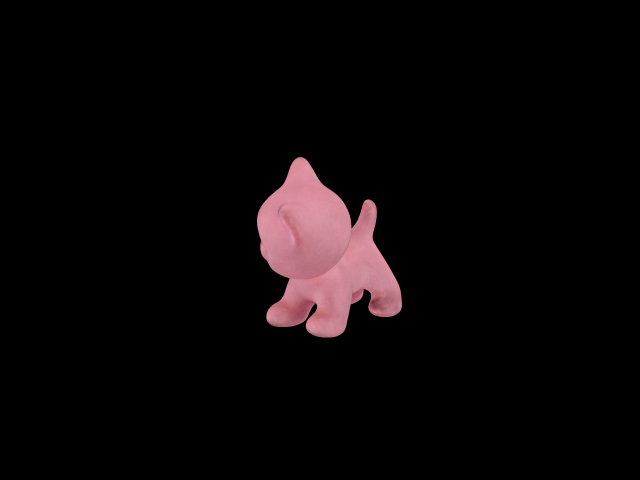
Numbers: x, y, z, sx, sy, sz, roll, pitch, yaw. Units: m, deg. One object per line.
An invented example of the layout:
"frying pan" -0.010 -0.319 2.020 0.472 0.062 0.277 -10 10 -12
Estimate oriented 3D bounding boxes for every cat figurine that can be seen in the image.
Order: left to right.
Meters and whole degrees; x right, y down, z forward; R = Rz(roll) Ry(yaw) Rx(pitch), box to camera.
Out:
"cat figurine" 0.004 0.001 0.400 0.067 0.118 0.128 8 13 39
